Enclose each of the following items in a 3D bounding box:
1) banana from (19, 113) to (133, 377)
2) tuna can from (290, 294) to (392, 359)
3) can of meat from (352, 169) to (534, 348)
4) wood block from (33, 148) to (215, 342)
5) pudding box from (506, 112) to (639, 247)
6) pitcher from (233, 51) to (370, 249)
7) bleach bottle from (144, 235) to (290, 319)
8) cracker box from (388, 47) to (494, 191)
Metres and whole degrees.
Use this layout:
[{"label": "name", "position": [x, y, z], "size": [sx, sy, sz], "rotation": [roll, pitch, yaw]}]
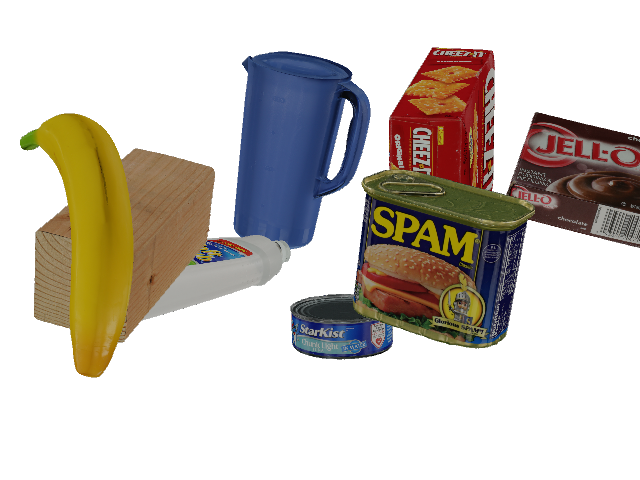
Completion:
[{"label": "banana", "position": [-0.140, -0.014, 0.640], "size": [0.037, 0.198, 0.070], "rotation": [9, -47, -35]}, {"label": "tuna can", "position": [0.018, 0.071, 0.885], "size": [0.086, 0.034, 0.086], "rotation": [-1, 11, 0]}, {"label": "can of meat", "position": [0.071, 0.011, 0.649], "size": [0.102, 0.084, 0.057], "rotation": [17, 23, 28]}, {"label": "wood block", "position": [-0.178, -0.002, 1.002], "size": [0.090, 0.091, 0.206], "rotation": [15, 28, 9]}, {"label": "pudding box", "position": [0.205, -0.047, 0.806], "size": [0.113, 0.039, 0.090], "rotation": [17, 47, 11]}, {"label": "pitcher", "position": [-0.035, -0.113, 1.373], "size": [0.144, 0.243, 0.149], "rotation": [3, 22, -17]}, {"label": "bleach bottle", "position": [-0.143, 0.032, 1.272], "size": [0.250, 0.068, 0.103], "rotation": [-13, 30, -42]}, {"label": "cracker box", "position": [0.119, -0.075, 1.010], "size": [0.072, 0.164, 0.213], "rotation": [5, 27, 15]}]
